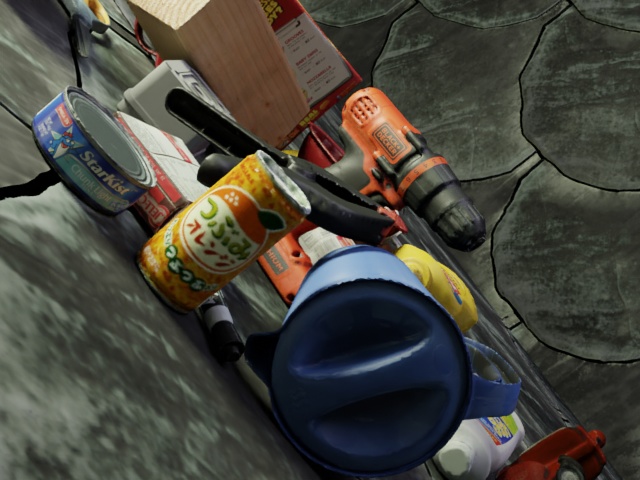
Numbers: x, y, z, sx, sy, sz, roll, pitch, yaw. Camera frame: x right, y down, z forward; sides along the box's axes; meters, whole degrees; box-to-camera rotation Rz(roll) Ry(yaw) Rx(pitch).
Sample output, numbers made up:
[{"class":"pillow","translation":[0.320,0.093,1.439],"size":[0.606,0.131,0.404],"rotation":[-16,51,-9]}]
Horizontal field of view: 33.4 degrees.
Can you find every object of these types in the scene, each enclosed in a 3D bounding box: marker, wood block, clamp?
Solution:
[{"class":"marker","translation":[-0.075,0.039,0.723],"size":[0.020,0.020,0.121],"rotation":[43,12,-42]},{"class":"wood block","translation":[-0.097,-0.184,1.067],"size":[0.091,0.090,0.206],"rotation":[35,-16,35]},{"class":"clamp","translation":[-0.025,-0.044,0.843],"size":[0.209,0.036,0.164],"rotation":[28,17,-20]}]

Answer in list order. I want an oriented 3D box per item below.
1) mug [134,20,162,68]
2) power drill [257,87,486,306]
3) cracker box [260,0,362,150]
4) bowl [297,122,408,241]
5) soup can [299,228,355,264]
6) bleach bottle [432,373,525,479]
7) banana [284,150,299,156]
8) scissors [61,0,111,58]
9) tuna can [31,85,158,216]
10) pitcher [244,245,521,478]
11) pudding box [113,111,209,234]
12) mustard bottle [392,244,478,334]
[{"class":"mug","translation":[-0.145,-0.219,1.158],"size":[0.117,0.081,0.093],"rotation":[14,26,2]},{"class":"power drill","translation":[0.033,-0.019,0.956],"size":[0.184,0.188,0.057],"rotation":[54,8,25]},{"class":"cracker box","translation":[-0.072,-0.217,1.296],"size":[0.213,0.164,0.072],"rotation":[42,10,-46]},{"class":"bowl","translation":[0.023,-0.051,1.162],"size":[0.162,0.055,0.162],"rotation":[47,8,-10]},{"class":"soup can","translation":[-0.007,0.001,1.056],"size":[0.102,0.068,0.068],"rotation":[56,10,27]},{"class":"bleach bottle","translation":[0.155,0.203,1.085],"size":[0.102,0.068,0.250],"rotation":[54,12,6]},{"class":"banana","translation":[-0.036,-0.091,1.304],"size":[0.197,0.070,0.037],"rotation":[-28,111,-72]},{"class":"scissors","translation":[-0.230,-0.215,0.973],"size":[0.096,0.016,0.202],"rotation":[48,9,-14]},{"class":"tuna can","translation":[-0.147,-0.058,0.698],"size":[0.086,0.034,0.086],"rotation":[50,9,-11]},{"class":"pitcher","translation":[0.043,0.076,0.797],"size":[0.149,0.145,0.243],"rotation":[55,6,-7]},{"class":"pudding box","translation":[-0.114,-0.042,0.792],"size":[0.090,0.039,0.113],"rotation":[52,11,15]},{"class":"mustard bottle","translation":[0.114,0.051,1.145],"size":[0.096,0.058,0.191],"rotation":[54,9,20]}]
